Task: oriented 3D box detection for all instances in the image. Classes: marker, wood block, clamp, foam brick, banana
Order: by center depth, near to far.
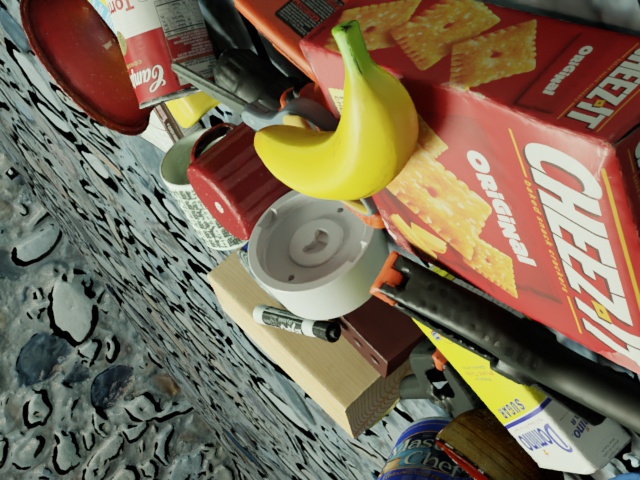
[{"bbox_3d":[0.009,-0.052,0.549,0.069,0.037,0.198,65,162,2],"label":"banana"},{"bbox_3d":[0.129,0.070,0.633,0.210,0.036,0.165,31,173,-14],"label":"clamp"},{"bbox_3d":[0.122,0.139,0.942,0.120,0.039,0.171,33,161,16],"label":"clamp"},{"bbox_3d":[0.052,0.076,0.957,0.078,0.051,0.053,45,163,17],"label":"foam brick"},{"bbox_3d":[-0.021,0.077,0.985,0.121,0.020,0.020,8,137,52],"label":"marker"},{"bbox_3d":[-0.008,0.089,1.078,0.206,0.090,0.090,41,164,26],"label":"wood block"}]

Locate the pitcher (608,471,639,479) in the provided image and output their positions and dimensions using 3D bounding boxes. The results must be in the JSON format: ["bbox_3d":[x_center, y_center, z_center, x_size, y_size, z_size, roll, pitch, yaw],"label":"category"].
[{"bbox_3d":[0.254,0.293,0.750,0.243,0.149,0.145,53,164,1],"label":"pitcher"}]

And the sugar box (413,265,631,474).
[{"bbox_3d":[0.136,0.091,0.776,0.176,0.048,0.093,51,164,-2],"label":"sugar box"}]

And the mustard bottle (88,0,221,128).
[{"bbox_3d":[-0.149,-0.185,0.889,0.191,0.058,0.096,52,179,-8],"label":"mustard bottle"}]

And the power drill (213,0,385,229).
[{"bbox_3d":[-0.010,-0.105,0.706,0.184,0.057,0.187,40,165,17],"label":"power drill"}]

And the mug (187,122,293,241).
[{"bbox_3d":[-0.066,-0.060,0.908,0.117,0.081,0.093,40,162,32],"label":"mug"}]

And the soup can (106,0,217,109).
[{"bbox_3d":[-0.120,-0.158,0.809,0.069,0.068,0.102,5,113,68],"label":"soup can"}]

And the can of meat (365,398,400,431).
[{"bbox_3d":[0.038,0.146,1.149,0.084,0.057,0.102,45,163,25],"label":"can of meat"}]

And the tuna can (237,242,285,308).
[{"bbox_3d":[-0.038,0.030,1.012,0.086,0.033,0.086,42,166,13],"label":"tuna can"}]

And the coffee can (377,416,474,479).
[{"bbox_3d":[0.100,0.242,0.992,0.103,0.103,0.140,51,-153,-3],"label":"coffee can"}]

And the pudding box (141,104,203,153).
[{"bbox_3d":[-0.166,-0.132,1.097,0.114,0.039,0.090,35,159,48],"label":"pudding box"}]

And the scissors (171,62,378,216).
[{"bbox_3d":[-0.037,-0.086,0.683,0.202,0.016,0.096,39,163,21],"label":"scissors"}]

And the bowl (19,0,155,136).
[{"bbox_3d":[-0.191,-0.175,0.960,0.162,0.055,0.162,47,-159,-25],"label":"bowl"}]

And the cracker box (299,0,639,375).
[{"bbox_3d":[0.100,-0.033,0.541,0.214,0.072,0.164,31,156,48],"label":"cracker box"}]
